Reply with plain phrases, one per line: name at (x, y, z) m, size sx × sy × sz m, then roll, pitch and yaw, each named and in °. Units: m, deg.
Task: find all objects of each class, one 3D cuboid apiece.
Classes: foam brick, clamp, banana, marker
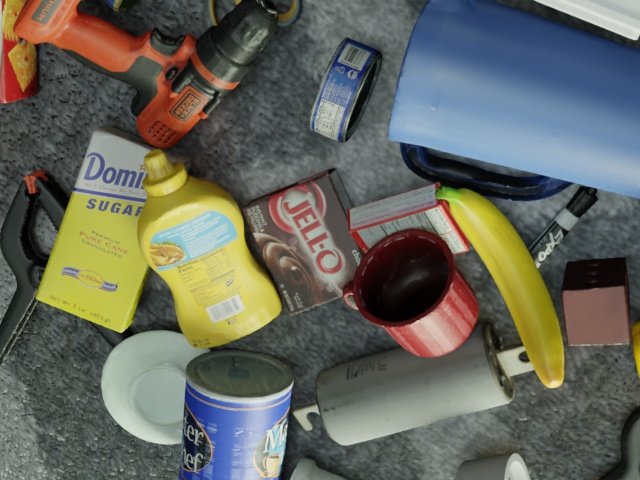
foam brick at (0.236, 0.052, 0.909) m, size 0.053 × 0.078 × 0.051 m, roll -5°, pitch 106°, yaw 17°
clamp at (-0.278, 0.038, 1.070) m, size 0.165 × 0.036 × 0.210 m, roll -10°, pitch 103°, yaw 11°
banana at (0.159, 0.031, 0.910) m, size 0.037 × 0.069 × 0.198 m, roll -27°, pitch 97°, yaw 45°
clamp at (0.310, 0.211, 0.954) m, size 0.120 × 0.039 × 0.172 m, roll 26°, pitch 111°, yaw 4°
marker at (0.200, 0.000, 0.935) m, size 0.020 × 0.020 × 0.121 m, roll 38°, pitch 112°, yaw 2°

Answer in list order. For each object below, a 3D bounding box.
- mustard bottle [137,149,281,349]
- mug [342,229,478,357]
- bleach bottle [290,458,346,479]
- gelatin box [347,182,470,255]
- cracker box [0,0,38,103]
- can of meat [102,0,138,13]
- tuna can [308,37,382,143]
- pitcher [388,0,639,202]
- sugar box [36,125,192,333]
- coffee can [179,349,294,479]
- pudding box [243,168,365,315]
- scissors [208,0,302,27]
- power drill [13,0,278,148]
mustard bottle at (-0.112, 0.003, 0.973) m, size 0.096 × 0.058 × 0.191 m, roll -23°, pitch 117°, yaw 2°
mug at (0.076, 0.051, 0.926) m, size 0.117 × 0.093 × 0.081 m, roll -6°, pitch 149°, yaw 28°
bleach bottle at (0.082, 0.303, 1.035) m, size 0.251 × 0.068 × 0.103 m, roll 19°, pitch 109°, yaw 7°
gelatin box at (0.079, -0.010, 0.942) m, size 0.089 × 0.030 × 0.073 m, roll -17°, pitch 139°, yaw 20°
cracker box at (-0.351, -0.243, 0.994) m, size 0.164 × 0.072 × 0.214 m, roll 7°, pitch 107°, yaw 13°
can of meat at (-0.183, -0.266, 0.947) m, size 0.084 × 0.057 × 0.102 m, roll 38°, pitch 113°, yaw 0°
tuna can at (0.022, -0.127, 0.913) m, size 0.034 × 0.086 × 0.086 m, roll 23°, pitch 111°, yaw 7°
pitcher at (0.181, -0.104, 0.860) m, size 0.243 × 0.149 × 0.145 m, roll 18°, pitch 85°, yaw 7°
sugar box at (-0.195, -0.011, 1.012) m, size 0.093 × 0.048 × 0.176 m, roll 21°, pitch 103°, yaw 0°
coffee can at (-0.083, 0.190, 1.026) m, size 0.103 × 0.102 × 0.140 m, roll 11°, pitch 109°, yaw 13°
pudding box at (-0.007, 0.001, 0.983) m, size 0.090 × 0.039 × 0.113 m, roll -22°, pitch 99°, yaw 20°
scissors at (-0.069, -0.267, 0.935) m, size 0.096 × 0.016 × 0.202 m, roll -2°, pitch 106°, yaw 15°
power drill at (-0.152, -0.181, 0.920) m, size 0.187 × 0.057 × 0.185 m, roll 33°, pitch 125°, yaw -21°
